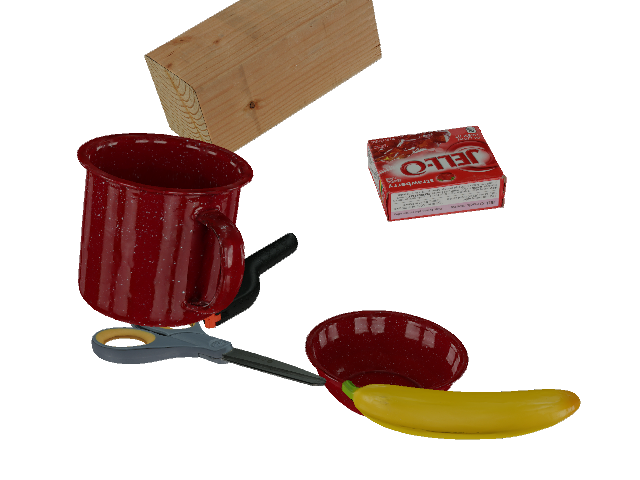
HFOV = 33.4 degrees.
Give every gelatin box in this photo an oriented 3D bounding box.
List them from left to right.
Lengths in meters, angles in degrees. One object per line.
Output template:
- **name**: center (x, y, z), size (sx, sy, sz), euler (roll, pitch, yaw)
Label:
- **gelatin box**: center (0.084, -0.051, 0.788), size (0.089, 0.030, 0.073), euler (-8, 37, -5)

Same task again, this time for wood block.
- **wood block**: center (-0.051, -0.177, 1.030), size (0.205, 0.091, 0.090), euler (-35, 47, -20)

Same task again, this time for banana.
- **banana**: center (0.112, 0.134, 0.864), size (0.198, 0.037, 0.069), euler (4, 26, 7)

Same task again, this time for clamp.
- **clamp**: center (-0.093, 0.037, 1.256), size (0.120, 0.039, 0.171), euler (-2, 40, 9)

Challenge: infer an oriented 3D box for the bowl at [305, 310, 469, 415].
- **bowl**: center (0.064, 0.131, 1.064), size (0.162, 0.055, 0.162), euler (3, 25, -1)

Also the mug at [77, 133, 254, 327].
- **mug**: center (-0.080, -0.001, 0.572), size (0.093, 0.081, 0.117), euler (-11, 30, -43)

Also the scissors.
- **scissors**: center (-0.096, 0.087, 0.801), size (0.096, 0.016, 0.202), euler (-19, 27, -36)
